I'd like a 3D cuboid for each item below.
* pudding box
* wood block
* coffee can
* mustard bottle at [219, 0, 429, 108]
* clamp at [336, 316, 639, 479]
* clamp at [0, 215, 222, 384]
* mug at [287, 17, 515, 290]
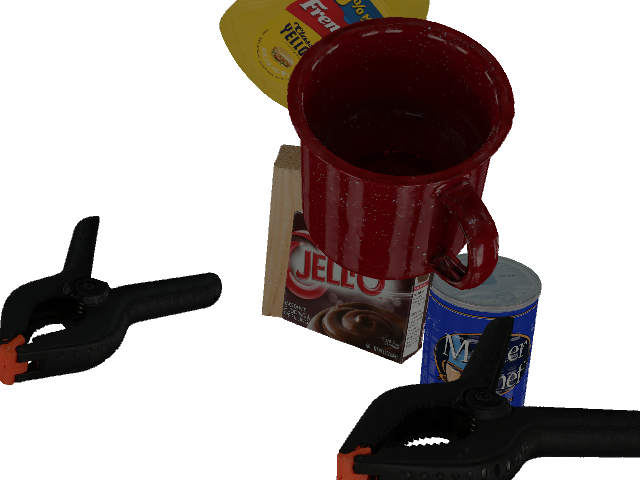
[{"bbox_3d":[0.028,0.031,0.809,0.114,0.090,0.039,18,23,27],"label":"pudding box"},{"bbox_3d":[-0.020,-0.009,1.379,0.090,0.206,0.090,7,24,2],"label":"wood block"},{"bbox_3d":[0.147,0.096,0.998,0.103,0.140,0.103,1,26,-1],"label":"coffee can"},{"bbox_3d":[0.017,-0.161,0.733,0.192,0.096,0.058,-24,23,48],"label":"mustard bottle"},{"bbox_3d":[0.091,0.101,0.627,0.209,0.036,0.165,-11,25,-26],"label":"clamp"},{"bbox_3d":[-0.161,0.037,0.716,0.120,0.039,0.171,25,31,27],"label":"clamp"},{"bbox_3d":[0.039,-0.028,0.461,0.093,0.117,0.081,-27,-31,-18],"label":"mug"}]
